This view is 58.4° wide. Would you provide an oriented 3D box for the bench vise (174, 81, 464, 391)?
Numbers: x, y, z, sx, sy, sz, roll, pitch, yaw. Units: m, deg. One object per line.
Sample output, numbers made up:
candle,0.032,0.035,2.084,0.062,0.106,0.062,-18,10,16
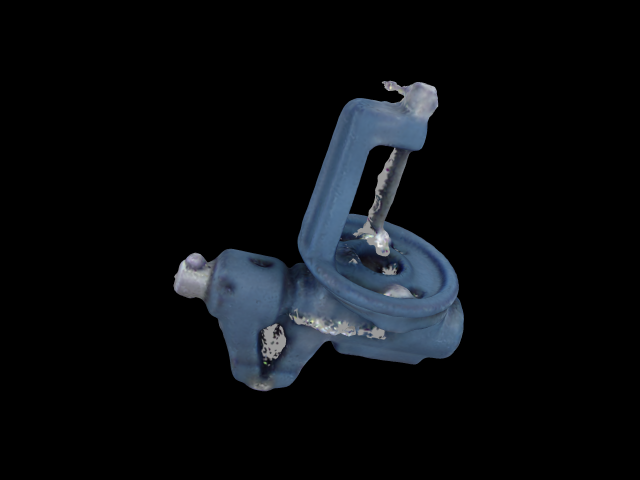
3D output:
bench vise,0.008,0.007,0.391,0.208,0.220,0.121,-13,34,-20
